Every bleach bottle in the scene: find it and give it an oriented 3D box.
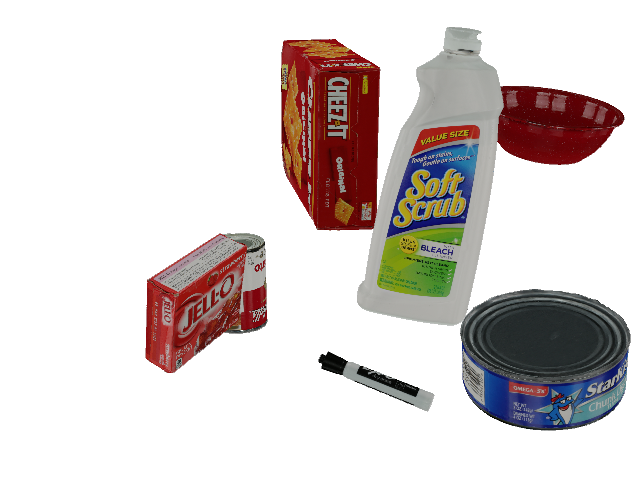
[{"bbox_3d":[0.097,-0.057,0.921,0.102,0.251,0.068,10,17,11],"label":"bleach bottle"}]

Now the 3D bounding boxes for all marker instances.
[{"bbox_3d":[0.055,0.140,1.071,0.121,0.020,0.020,21,5,12],"label":"marker"}]

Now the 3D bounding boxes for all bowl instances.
[{"bbox_3d":[0.251,-0.125,1.189,0.162,0.055,0.162,5,24,-2],"label":"bowl"}]

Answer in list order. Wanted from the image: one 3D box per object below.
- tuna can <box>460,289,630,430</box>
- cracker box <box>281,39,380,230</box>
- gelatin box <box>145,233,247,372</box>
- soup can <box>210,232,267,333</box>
[{"bbox_3d":[0.116,0.061,0.556,0.086,0.034,0.086,-4,27,2],"label":"tuna can"},{"bbox_3d":[0.006,-0.119,1.135,0.072,0.164,0.214,-3,19,-9],"label":"cracker box"},{"bbox_3d":[-0.093,0.046,0.800,0.030,0.073,0.089,24,35,23],"label":"gelatin box"},{"bbox_3d":[-0.097,0.049,1.250,0.068,0.102,0.068,0,19,0],"label":"soup can"}]
